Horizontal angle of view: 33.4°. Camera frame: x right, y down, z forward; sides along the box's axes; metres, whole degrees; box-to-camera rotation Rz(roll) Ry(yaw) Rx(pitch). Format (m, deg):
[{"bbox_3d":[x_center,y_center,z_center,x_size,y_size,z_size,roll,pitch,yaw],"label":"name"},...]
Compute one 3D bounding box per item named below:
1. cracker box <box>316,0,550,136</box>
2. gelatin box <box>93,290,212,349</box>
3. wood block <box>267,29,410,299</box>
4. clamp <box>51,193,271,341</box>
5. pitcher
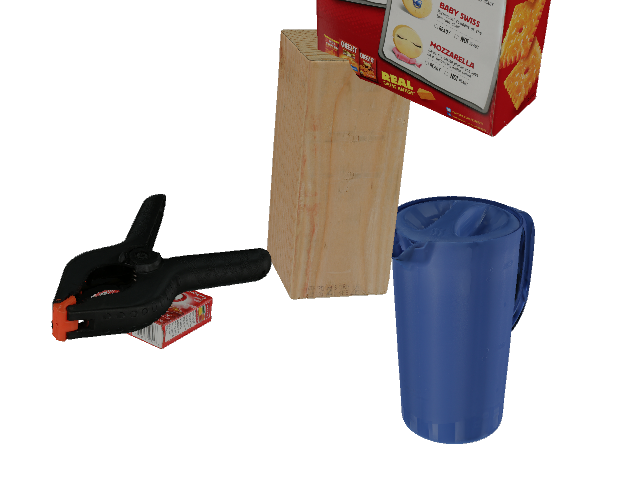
[{"bbox_3d":[0.078,-0.200,0.742,0.164,0.214,0.072,29,51,28],"label":"cracker box"},{"bbox_3d":[-0.160,0.064,1.020,0.089,0.030,0.073,20,28,29],"label":"gelatin box"},{"bbox_3d":[0.013,-0.064,0.892,0.090,0.206,0.091,-3,26,-16],"label":"wood block"},{"bbox_3d":[-0.133,0.017,0.775,0.120,0.039,0.171,28,35,35],"label":"clamp"},{"bbox_3d":[0.147,0.080,1.112,0.149,0.243,0.145,1,23,8],"label":"pitcher"}]
